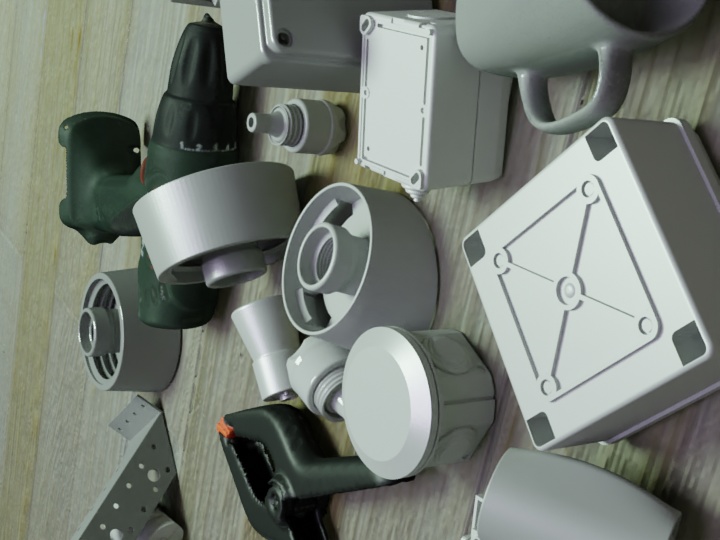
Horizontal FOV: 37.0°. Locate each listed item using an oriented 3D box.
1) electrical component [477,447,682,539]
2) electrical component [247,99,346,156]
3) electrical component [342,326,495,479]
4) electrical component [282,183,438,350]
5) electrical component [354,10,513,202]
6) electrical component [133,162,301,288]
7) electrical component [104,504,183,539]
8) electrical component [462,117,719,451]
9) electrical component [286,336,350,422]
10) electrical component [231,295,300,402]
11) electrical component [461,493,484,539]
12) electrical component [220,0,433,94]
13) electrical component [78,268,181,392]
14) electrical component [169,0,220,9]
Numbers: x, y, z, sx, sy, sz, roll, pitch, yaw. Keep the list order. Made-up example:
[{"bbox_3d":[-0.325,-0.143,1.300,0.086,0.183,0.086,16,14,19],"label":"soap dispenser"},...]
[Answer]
[{"bbox_3d":[0.097,0.121,0.479,0.077,0.043,0.079,19,149,23],"label":"electrical component"},{"bbox_3d":[-0.041,-0.089,0.664,0.035,0.061,0.035,2,92,54],"label":"electrical component"},{"bbox_3d":[0.029,0.069,0.578,0.080,0.051,0.080,3,94,55],"label":"electrical component"},{"bbox_3d":[0.000,0.000,0.628,0.099,0.064,0.099,-26,57,48],"label":"electrical component"},{"bbox_3d":[0.040,-0.083,0.554,0.062,0.061,0.096,29,123,51],"label":"electrical component"},{"bbox_3d":[-0.087,-0.022,0.699,0.108,0.108,0.060,-29,74,52],"label":"electrical component"},{"bbox_3d":[-0.177,0.218,0.890,0.081,0.043,0.043,17,105,54],"label":"electrical component"},{"bbox_3d":[0.108,0.008,0.457,0.109,0.056,0.108,-43,57,47],"label":"electrical component"},{"bbox_3d":[-0.014,0.070,0.648,0.062,0.043,0.043,46,127,43],"label":"electrical component"},{"bbox_3d":[-0.056,0.054,0.711,0.044,0.044,0.065,-35,68,51],"label":"electrical component"},{"bbox_3d":[0.058,0.158,0.530,0.042,0.064,0.081,19,106,53],"label":"electrical component"},{"bbox_3d":[-0.019,-0.156,0.590,0.056,0.109,0.108,-17,77,57],"label":"electrical component"},{"bbox_3d":[-0.201,0.051,0.903,0.108,0.060,0.108,3,93,55],"label":"electrical component"},{"bbox_3d":[-0.102,-0.222,0.747,0.096,0.062,0.061,-53,50,42],"label":"electrical component"}]
